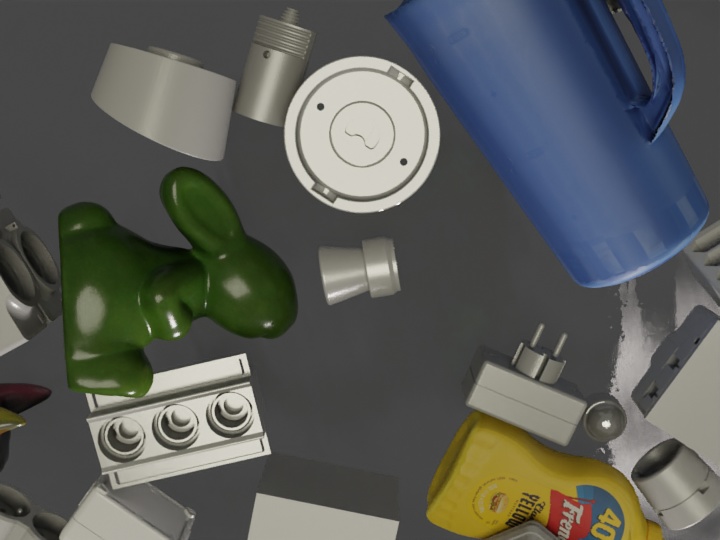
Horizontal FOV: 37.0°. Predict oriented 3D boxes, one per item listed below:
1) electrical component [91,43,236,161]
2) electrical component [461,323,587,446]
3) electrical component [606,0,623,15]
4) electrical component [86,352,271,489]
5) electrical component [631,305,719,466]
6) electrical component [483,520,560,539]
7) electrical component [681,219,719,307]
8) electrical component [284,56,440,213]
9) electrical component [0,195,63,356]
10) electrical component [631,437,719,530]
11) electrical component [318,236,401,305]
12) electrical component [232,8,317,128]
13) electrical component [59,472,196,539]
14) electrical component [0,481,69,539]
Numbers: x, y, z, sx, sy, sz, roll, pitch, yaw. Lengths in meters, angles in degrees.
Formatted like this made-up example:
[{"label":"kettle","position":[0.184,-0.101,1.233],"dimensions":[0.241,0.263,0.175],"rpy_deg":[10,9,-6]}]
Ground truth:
[{"label":"electrical component","position":[-0.135,-0.119,0.750],"dimensions":[0.099,0.099,0.064],"rpy_deg":[16,96,-2]},{"label":"electrical component","position":[0.130,0.077,0.807],"dimensions":[0.083,0.047,0.075],"rpy_deg":[23,101,-3]},{"label":"electrical component","position":[0.176,-0.241,0.734],"dimensions":[0.079,0.063,0.121],"rpy_deg":[-20,100,5]},{"label":"electrical component","position":[-0.134,0.110,0.810],"dimensions":[0.121,0.063,0.078],"rpy_deg":[-13,99,1]},{"label":"electrical component","position":[0.291,0.105,0.800],"dimensions":[0.150,0.061,0.089],"rpy_deg":[33,100,-5]},{"label":"electrical component","position":[0.123,0.252,0.807],"dimensions":[0.109,0.056,0.109],"rpy_deg":[41,129,-19]},{"label":"electrical component","position":[0.279,0.010,0.785],"dimensions":[0.047,0.065,0.076],"rpy_deg":[-33,128,7]},{"label":"electrical component","position":[0.002,-0.098,0.768],"dimensions":[0.108,0.060,0.108],"rpy_deg":[0,101,2]},{"label":"electrical component","position":[-0.288,-0.031,0.767],"dimensions":[0.060,0.105,0.186],"rpy_deg":[-28,99,6]},{"label":"electrical component","position":[0.240,0.161,0.818],"dimensions":[0.055,0.055,0.047],"rpy_deg":[-40,94,8]},{"label":"electrical component","position":[0.000,0.000,0.796],"dimensions":[0.055,0.045,0.045],"rpy_deg":[-9,101,3]},{"label":"electrical component","position":[-0.060,-0.147,0.769],"dimensions":[0.043,0.043,0.081],"rpy_deg":[18,101,-2]},{"label":"electrical component","position":[-0.176,0.205,0.834],"dimensions":[0.096,0.061,0.061],"rpy_deg":[36,100,-6]},{"label":"electrical component","position":[-0.258,0.232,0.846],"dimensions":[0.138,0.052,0.073],"rpy_deg":[33,100,-5]}]
